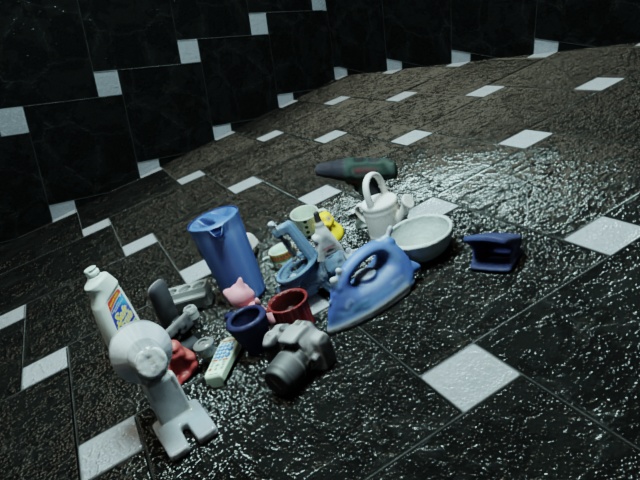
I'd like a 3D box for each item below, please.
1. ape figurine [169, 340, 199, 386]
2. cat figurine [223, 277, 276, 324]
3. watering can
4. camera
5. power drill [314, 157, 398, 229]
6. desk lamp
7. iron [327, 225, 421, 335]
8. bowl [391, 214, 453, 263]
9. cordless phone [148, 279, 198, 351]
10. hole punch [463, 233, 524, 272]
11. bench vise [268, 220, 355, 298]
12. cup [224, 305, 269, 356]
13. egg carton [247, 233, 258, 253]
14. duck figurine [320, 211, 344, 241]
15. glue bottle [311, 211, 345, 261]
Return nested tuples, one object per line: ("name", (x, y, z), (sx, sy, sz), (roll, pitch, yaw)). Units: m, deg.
("ape figurine", (-0.309, 0.260, 1.248), (0.078, 0.092, 0.076), (-18, 24, 3))
("cat figurine", (-0.171, 0.146, 1.351), (0.067, 0.118, 0.127), (-34, 28, -28))
("watering can", (0.165, -0.088, 1.496), (0.172, 0.194, 0.101), (-10, 26, 20))
("camera", (-0.063, 0.227, 1.123), (0.142, 0.101, 0.137), (0, 31, 37))
("power drill", (0.117, -0.141, 1.626), (0.229, 0.209, 0.075), (-12, 26, 17))
("desk lamp", (-0.301, 0.267, 1.080), (0.118, 0.214, 0.202), (-31, 27, -23))
("iron", (0.095, 0.082, 1.258), (0.259, 0.142, 0.118), (-33, 28, -27))
("bowl", (0.245, 0.007, 1.385), (0.167, 0.075, 0.167), (-16, 25, 8))
("cordless phone", (-0.371, 0.196, 1.314), (0.093, 0.185, 0.148), (-5, 28, 29))
("hole punch", (0.380, 0.009, 1.259), (0.108, 0.091, 0.101), (3, 33, 40))
("bench vise", (-0.025, 0.034, 1.352), (0.207, 0.220, 0.121), (-21, 25, -4))
("cup", (-0.157, 0.202, 1.252), (0.117, 0.095, 0.092), (4, 33, 41))
("egg carton", (-0.245, 0.037, 1.692), (0.107, 0.069, 0.150), (-10, 26, 20))
("duck figurine", (0.022, -0.044, 1.642), (0.077, 0.086, 0.104), (-15, 25, 11))
("glue bottle", (0.013, 0.005, 1.441), (0.078, 0.173, 0.037), (-27, 26, -16))
